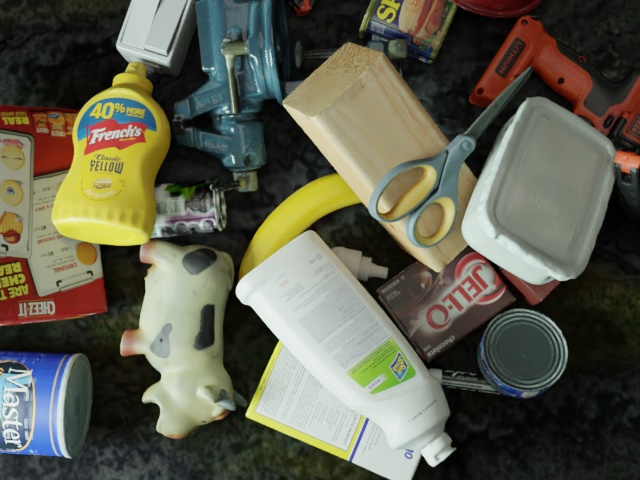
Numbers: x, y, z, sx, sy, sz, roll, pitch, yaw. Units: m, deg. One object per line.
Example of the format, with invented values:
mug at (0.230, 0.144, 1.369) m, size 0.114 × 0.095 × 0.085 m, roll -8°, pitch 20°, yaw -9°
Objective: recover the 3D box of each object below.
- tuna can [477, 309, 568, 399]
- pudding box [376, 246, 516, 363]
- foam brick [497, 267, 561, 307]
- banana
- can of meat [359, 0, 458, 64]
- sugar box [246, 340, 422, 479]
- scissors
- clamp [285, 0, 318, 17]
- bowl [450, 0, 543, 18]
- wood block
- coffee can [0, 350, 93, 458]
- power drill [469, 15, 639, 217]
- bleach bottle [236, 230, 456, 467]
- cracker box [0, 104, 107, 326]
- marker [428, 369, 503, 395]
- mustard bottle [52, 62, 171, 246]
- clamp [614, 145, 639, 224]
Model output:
tuna can at (0.200, 0.114, 1.062) m, size 0.086 × 0.034 × 0.086 m, roll 1°, pitch 66°, yaw -3°
pudding box at (0.127, 0.057, 1.081) m, size 0.113 × 0.039 × 0.090 m, roll -36°, pitch 83°, yaw -2°
foam brick at (0.215, 0.028, 1.061) m, size 0.053 × 0.078 × 0.051 m, roll -44°, pitch 82°, yaw -3°
banana at (-0.014, -0.016, 1.096) m, size 0.198 × 0.037 × 0.069 m, roll -33°, pitch 83°, yaw -1°
can of meat at (0.098, -0.243, 1.107) m, size 0.084 × 0.057 × 0.102 m, roll 23°, pitch 85°, yaw 3°
sugar box at (0.024, 0.169, 1.070) m, size 0.176 × 0.048 × 0.093 m, roll 24°, pitch 83°, yaw 2°
scissors at (0.136, -0.069, 0.992) m, size 0.201 × 0.016 × 0.096 m, roll -35°, pitch 117°, yaw -8°
clamp at (-0.032, -0.344, 1.125) m, size 0.164 × 0.036 × 0.210 m, roll 5°, pitch 87°, yaw -11°
bowl at (0.175, -0.307, 1.079) m, size 0.162 × 0.055 × 0.162 m, roll 7°, pitch 66°, yaw -16°
wood block at (0.069, -0.079, 1.023) m, size 0.090 × 0.091 × 0.206 m, roll -43°, pitch 117°, yaw -5°
coffee can at (-0.307, 0.160, 1.057) m, size 0.140 × 0.103 × 0.103 m, roll 3°, pitch 84°, yaw 3°
power drill at (0.250, -0.127, 1.089) m, size 0.187 × 0.057 × 0.184 m, roll 31°, pitch 86°, yaw 4°
bleach bottle at (0.034, 0.115, 1.027) m, size 0.102 × 0.068 × 0.251 m, roll -37°, pitch 79°, yaw -12°
cracker box at (-0.308, -0.024, 1.052) m, size 0.072 × 0.163 × 0.214 m, roll -15°, pitch 81°, yaw 46°
marker at (0.141, 0.142, 1.081) m, size 0.121 × 0.020 × 0.020 m, roll 7°, pitch 84°, yaw 3°
mustard bottle at (-0.199, -0.092, 1.061) m, size 0.096 × 0.058 × 0.191 m, roll 5°, pitch 67°, yaw 7°
clamp at (0.330, -0.035, 1.039) m, size 0.039 × 0.171 × 0.120 m, roll 12°, pitch 86°, yaw 47°
